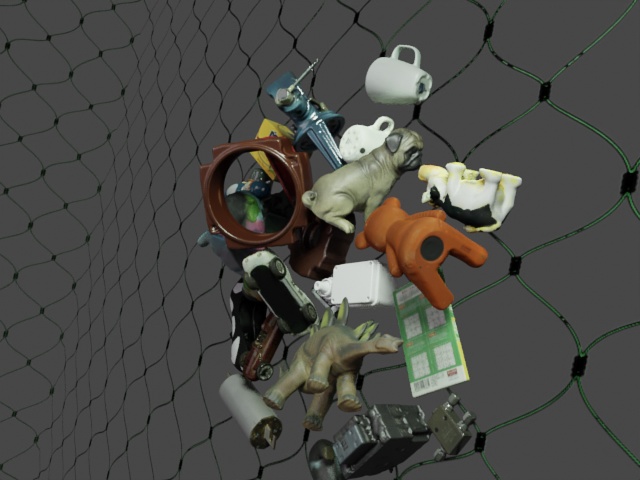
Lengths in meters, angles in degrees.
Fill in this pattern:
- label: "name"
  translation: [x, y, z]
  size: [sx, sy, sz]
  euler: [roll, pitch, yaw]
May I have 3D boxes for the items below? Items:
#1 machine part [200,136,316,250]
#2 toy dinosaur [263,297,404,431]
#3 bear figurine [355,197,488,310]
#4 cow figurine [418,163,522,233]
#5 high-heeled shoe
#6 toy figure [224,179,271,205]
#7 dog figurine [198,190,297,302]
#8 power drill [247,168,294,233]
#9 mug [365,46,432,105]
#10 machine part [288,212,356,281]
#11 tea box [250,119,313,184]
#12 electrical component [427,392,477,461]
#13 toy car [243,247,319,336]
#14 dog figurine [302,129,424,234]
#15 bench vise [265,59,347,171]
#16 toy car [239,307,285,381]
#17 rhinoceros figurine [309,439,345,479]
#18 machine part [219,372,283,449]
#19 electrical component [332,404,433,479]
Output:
- label: "machine part"
  translation: [-0.116, -0.087, 1.010]
  size: [0.201, 0.087, 0.201]
  euler: [-4, 101, 13]
- label: "toy dinosaur"
  translation: [0.001, 0.212, 0.910]
  size: [0.471, 0.105, 0.198]
  euler: [-38, 15, 52]
- label: "bear figurine"
  translation: [0.143, 0.010, 0.842]
  size: [0.120, 0.132, 0.196]
  euler: [-51, 16, -4]
- label: "cow figurine"
  translation: [0.212, -0.065, 0.813]
  size: [0.168, 0.068, 0.098]
  euler: [20, 101, 55]
- label: "high-heeled shoe"
  translation: [-0.142, 0.174, 1.193]
  size: [0.145, 0.086, 0.248]
  euler: [42, 116, 47]
- label: "toy figure"
  translation: [-0.166, -0.104, 1.220]
  size: [0.155, 0.058, 0.064]
  euler: [-7, 90, 53]
- label: "dog figurine"
  translation: [-0.135, 0.025, 1.132]
  size: [0.219, 0.108, 0.191]
  euler: [41, 117, 15]
- label: "power drill"
  translation: [-0.140, -0.053, 1.278]
  size: [0.207, 0.086, 0.232]
  euler: [16, 88, 62]
- label: "mug"
  translation: [0.152, -0.292, 0.968]
  size: [0.107, 0.080, 0.109]
  euler: [30, 98, 42]
- label: "machine part"
  translation: [-0.002, -0.003, 1.074]
  size: [0.179, 0.056, 0.179]
  euler: [-32, 50, 49]
- label: "tea box"
  translation: [-0.096, -0.207, 1.272]
  size: [0.098, 0.068, 0.170]
  euler: [-63, 37, 18]
- label: "electrical component"
  translation: [0.183, 0.268, 0.768]
  size: [0.094, 0.021, 0.063]
  euler: [-62, 38, 20]
- label: "toy car"
  translation: [-0.075, 0.106, 1.045]
  size: [0.073, 0.201, 0.056]
  euler: [-27, 21, 17]
- label: "dog figurine"
  translation: [0.075, -0.119, 0.932]
  size: [0.121, 0.172, 0.190]
  euler: [49, 125, 37]
- label: "bench vise"
  translation: [-0.005, -0.217, 1.073]
  size: [0.129, 0.223, 0.240]
  euler: [-32, 77, 1]
- label: "toy car"
  translation: [-0.106, 0.199, 1.130]
  size: [0.089, 0.053, 0.202]
  euler: [15, 77, 57]
- label: "rhinoceros figurine"
  translation: [0.014, 0.431, 0.895]
  size: [0.112, 0.073, 0.190]
  euler: [-30, 55, 43]
- label: "machine part"
  translation: [-0.149, 0.358, 1.137]
  size: [0.243, 0.079, 0.079]
  euler: [32, 104, 52]
- label: "electrical component"
  translation: [0.085, 0.297, 0.794]
  size: [0.115, 0.134, 0.058]
  euler: [-55, 43, 26]
